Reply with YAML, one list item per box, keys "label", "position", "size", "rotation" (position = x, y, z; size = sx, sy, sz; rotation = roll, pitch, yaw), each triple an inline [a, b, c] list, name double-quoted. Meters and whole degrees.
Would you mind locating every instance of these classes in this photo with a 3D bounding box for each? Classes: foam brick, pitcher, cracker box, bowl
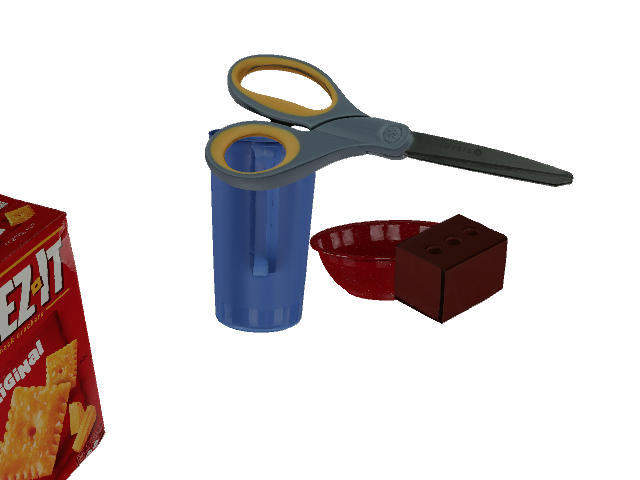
- label: "foam brick"
  position: [0.104, 0.021, 0.848]
  size: [0.078, 0.051, 0.053]
  rotation: [-25, 38, -36]
- label: "pitcher"
  position: [-0.072, -0.014, 1.293]
  size: [0.145, 0.243, 0.148]
  rotation: [12, 16, 38]
- label: "cracker box"
  position: [-0.233, 0.101, 0.751]
  size: [0.072, 0.214, 0.164]
  rotation: [13, 35, 21]
- label: "bowl"
  position: [0.071, 0.022, 1.088]
  size: [0.162, 0.055, 0.162]
  rotation: [-3, 13, 1]

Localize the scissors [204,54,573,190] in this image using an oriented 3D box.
- label: "scissors"
  position: [0.022, -0.043, 0.572]
  size: [0.202, 0.096, 0.016]
  rotation: [29, -22, 24]
